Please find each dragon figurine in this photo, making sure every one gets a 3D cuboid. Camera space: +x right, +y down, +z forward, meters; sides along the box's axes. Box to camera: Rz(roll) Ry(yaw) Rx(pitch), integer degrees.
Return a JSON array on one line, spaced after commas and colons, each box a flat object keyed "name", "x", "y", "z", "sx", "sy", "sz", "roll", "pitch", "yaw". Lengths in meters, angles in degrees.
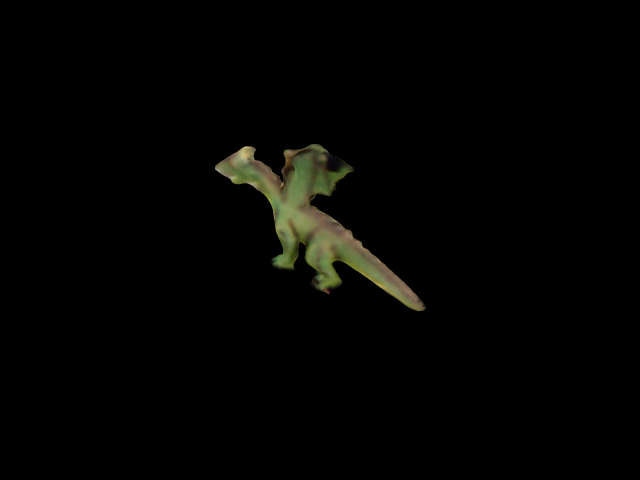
[{"name": "dragon figurine", "x": 0.003, "y": -0.043, "z": 0.850, "sx": 0.412, "sy": 0.237, "sz": 0.124, "roll": 23, "pitch": 50, "yaw": 21}]
